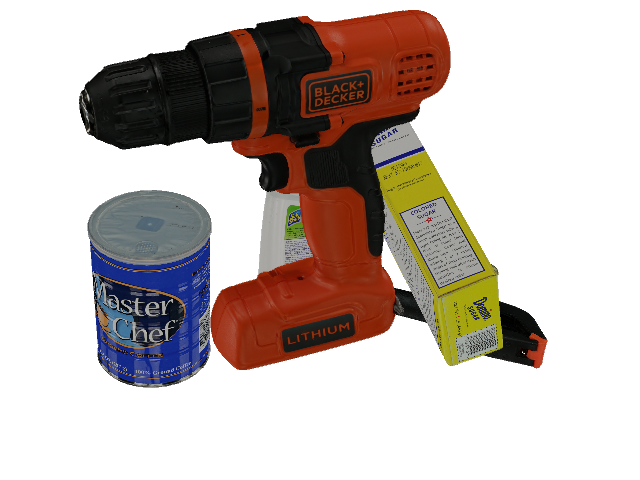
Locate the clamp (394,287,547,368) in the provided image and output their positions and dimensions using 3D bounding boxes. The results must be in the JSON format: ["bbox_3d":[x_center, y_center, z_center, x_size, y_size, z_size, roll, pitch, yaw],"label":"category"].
[{"bbox_3d":[0.153,0.069,1.042,0.172,0.039,0.120,27,39,32],"label":"clamp"}]

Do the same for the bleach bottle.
[{"bbox_3d":[-0.025,-0.006,1.326,0.102,0.251,0.068,-8,22,-33],"label":"bleach bottle"}]

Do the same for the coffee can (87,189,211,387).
[{"bbox_3d":[-0.146,0.042,0.928,0.103,0.140,0.103,3,35,-2],"label":"coffee can"}]

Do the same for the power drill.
[{"bbox_3d":[-0.024,-0.022,0.553,0.184,0.188,0.057,-12,39,-16],"label":"power drill"}]

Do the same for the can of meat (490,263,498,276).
[{"bbox_3d":[0.156,0.060,1.257,0.057,0.084,0.102,-23,39,-34],"label":"can of meat"}]

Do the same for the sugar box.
[{"bbox_3d":[0.068,-0.011,0.726,0.048,0.176,0.093,-19,-36,-3],"label":"sugar box"}]
